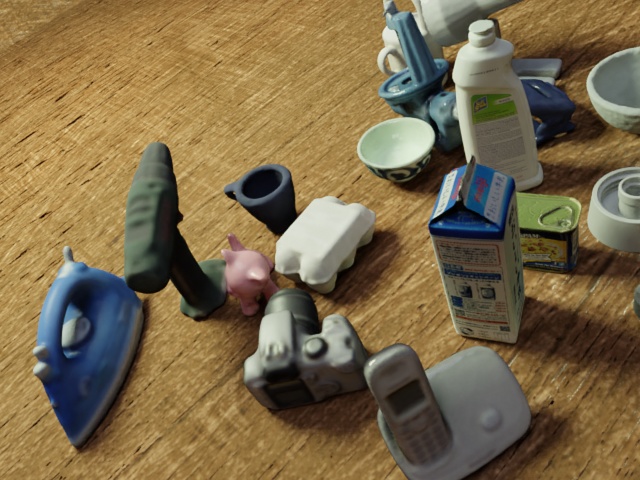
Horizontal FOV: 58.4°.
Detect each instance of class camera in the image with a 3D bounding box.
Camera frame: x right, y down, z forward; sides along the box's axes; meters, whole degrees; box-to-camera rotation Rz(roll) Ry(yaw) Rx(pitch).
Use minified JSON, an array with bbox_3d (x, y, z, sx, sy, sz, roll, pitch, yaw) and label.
[{"bbox_3d":[-0.022,0.118,0.700,0.143,0.101,0.136,-15,44,10],"label":"camera"}]

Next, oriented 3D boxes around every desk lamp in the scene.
[{"bbox_3d":[0.281,-0.348,0.938,0.202,0.214,0.118,8,52,30],"label":"desk lamp"}]

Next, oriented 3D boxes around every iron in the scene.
[{"bbox_3d":[-0.339,0.135,0.791,0.118,0.142,0.258,-15,44,10],"label":"iron"}]

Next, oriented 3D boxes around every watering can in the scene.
[{"bbox_3d":[0.167,-0.370,1.023,0.100,0.194,0.173,10,53,31],"label":"watering can"}]

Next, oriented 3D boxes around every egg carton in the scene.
[{"bbox_3d":[0.008,0.003,0.821,0.107,0.070,0.150,18,57,36],"label":"egg carton"}]

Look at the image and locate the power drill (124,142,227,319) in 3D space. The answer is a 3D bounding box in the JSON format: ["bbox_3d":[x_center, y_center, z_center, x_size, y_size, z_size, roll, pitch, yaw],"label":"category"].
[{"bbox_3d":[-0.206,0.002,0.814,0.075,0.209,0.229,-14,44,11],"label":"power drill"}]

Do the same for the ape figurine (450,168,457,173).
[{"bbox_3d":[0.193,-0.058,0.783,0.078,0.092,0.076,-30,43,-6],"label":"ape figurine"}]

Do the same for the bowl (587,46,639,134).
[{"bbox_3d":[0.470,-0.203,0.816,0.167,0.075,0.167,-12,44,13],"label":"bowl"}]

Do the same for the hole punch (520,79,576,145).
[{"bbox_3d":[0.324,-0.210,0.874,0.101,0.091,0.108,-25,43,-1],"label":"hole punch"}]

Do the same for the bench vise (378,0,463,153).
[{"bbox_3d":[0.172,-0.262,0.898,0.206,0.220,0.122,26,62,39],"label":"bench vise"}]

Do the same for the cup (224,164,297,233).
[{"bbox_3d":[-0.087,-0.056,0.902,0.117,0.095,0.092,-2,48,22],"label":"cup"}]

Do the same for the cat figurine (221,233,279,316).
[{"bbox_3d":[-0.103,0.040,0.798,0.067,0.118,0.127,-26,43,-2],"label":"cat figurine"}]

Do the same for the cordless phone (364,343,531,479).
[{"bbox_3d":[0.120,0.147,0.548,0.147,0.185,0.094,-32,44,-8],"label":"cordless phone"}]
